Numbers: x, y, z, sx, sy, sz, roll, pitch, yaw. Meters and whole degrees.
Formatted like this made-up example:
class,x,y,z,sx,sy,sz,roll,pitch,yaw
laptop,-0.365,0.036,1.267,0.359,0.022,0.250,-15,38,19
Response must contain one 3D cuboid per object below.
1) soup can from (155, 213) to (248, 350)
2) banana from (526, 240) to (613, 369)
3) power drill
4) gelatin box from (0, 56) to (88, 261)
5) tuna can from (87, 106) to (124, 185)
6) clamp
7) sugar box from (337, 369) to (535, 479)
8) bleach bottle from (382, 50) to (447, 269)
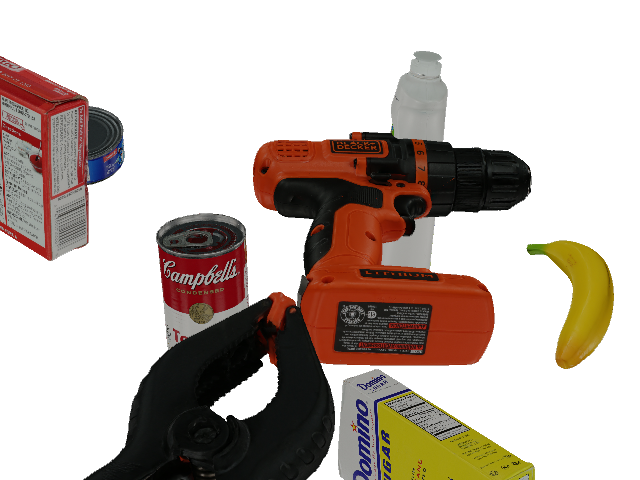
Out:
class,x,y,z,sx,sy,sz,roll,pitch,yaw
soup can,-0.090,0.039,0.827,0.068,0.102,0.068,-1,28,0
banana,0.243,0.051,1.007,0.070,0.037,0.197,-28,25,17
power drill,0.051,-0.003,0.646,0.184,0.057,0.187,0,32,-3
gelatin box,-0.155,-0.044,0.557,0.073,0.089,0.030,26,36,29
tuna can,-0.229,-0.090,1.012,0.086,0.034,0.086,2,42,-2
clamp,-0.035,0.089,0.391,0.120,0.039,0.171,24,49,17
sugar box,0.082,0.177,0.819,0.048,0.093,0.176,-14,26,-37
bleach bottle,0.095,-0.071,1.117,0.068,0.251,0.102,3,29,-7
